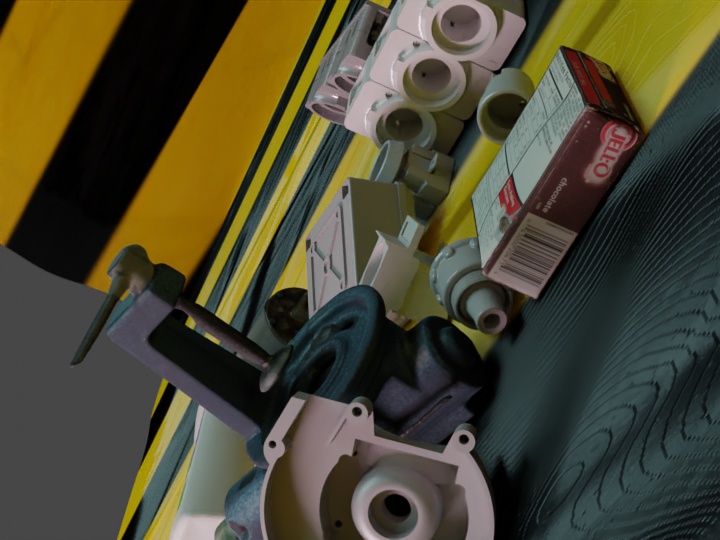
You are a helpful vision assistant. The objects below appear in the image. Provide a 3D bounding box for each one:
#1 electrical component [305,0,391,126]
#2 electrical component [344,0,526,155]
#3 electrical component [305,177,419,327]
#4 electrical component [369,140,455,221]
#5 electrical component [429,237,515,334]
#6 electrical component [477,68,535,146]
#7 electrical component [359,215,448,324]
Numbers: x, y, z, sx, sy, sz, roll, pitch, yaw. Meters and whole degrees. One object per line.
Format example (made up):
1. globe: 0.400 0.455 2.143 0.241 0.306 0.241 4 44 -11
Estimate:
1. electrical component: 0.021 -0.174 1.006 0.186 0.105 0.060 159 131 -74
2. electrical component: 0.058 -0.167 0.866 0.061 0.089 0.150 -83 19 -51
3. electrical component: 0.000 0.000 0.843 0.108 0.056 0.108 129 142 -56
4. electrical component: 0.040 -0.075 0.868 0.066 0.055 0.048 128 160 -53
5. electrical component: 0.068 0.014 0.614 0.048 0.048 0.062 -63 20 22
6. electrical component: 0.098 -0.109 0.711 0.040 0.040 0.046 -61 8 32
7. electrical component: 0.034 0.008 0.725 0.042 0.064 0.081 -118 51 -77
